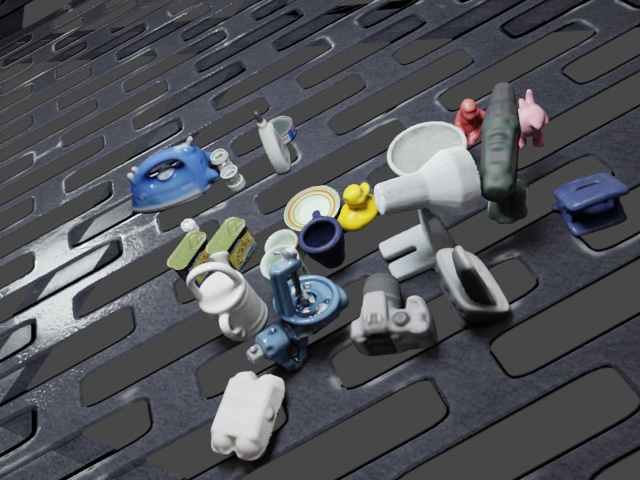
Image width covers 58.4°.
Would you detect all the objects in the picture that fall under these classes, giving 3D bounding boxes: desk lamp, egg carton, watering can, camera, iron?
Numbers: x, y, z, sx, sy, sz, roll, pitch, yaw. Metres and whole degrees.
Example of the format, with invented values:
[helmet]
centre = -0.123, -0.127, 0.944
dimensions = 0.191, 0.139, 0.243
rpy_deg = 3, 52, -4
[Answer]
[desk lamp]
centre = 0.191, -0.049, 1.038
dimensions = 0.203, 0.214, 0.117
rpy_deg = -26, 47, 3
[egg carton]
centre = -0.122, 0.302, 0.990
dimensions = 0.107, 0.070, 0.150
rpy_deg = 0, 53, 24
[watering can]
centre = -0.186, 0.101, 1.099
dimensions = 0.101, 0.195, 0.172
rpy_deg = -35, 47, -6
[camera]
centre = 0.124, 0.120, 1.007
dimensions = 0.143, 0.101, 0.137
rpy_deg = -11, 50, 16
[iron]
centre = -0.392, -0.165, 1.444
dimensions = 0.258, 0.142, 0.118
rpy_deg = -23, 47, 5

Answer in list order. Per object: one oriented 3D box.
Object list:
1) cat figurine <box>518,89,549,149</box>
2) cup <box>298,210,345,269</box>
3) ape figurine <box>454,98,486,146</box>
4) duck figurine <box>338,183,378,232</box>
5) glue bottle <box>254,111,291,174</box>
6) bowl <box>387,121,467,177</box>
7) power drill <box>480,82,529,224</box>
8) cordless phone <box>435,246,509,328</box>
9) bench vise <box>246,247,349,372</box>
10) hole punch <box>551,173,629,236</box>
[cat figurine]
centre = 0.424, -0.249, 1.162
dimensions = 0.067, 0.118, 0.128
rpy_deg = 0, 53, 24
[cup]
centre = 0.011, 0.004, 1.157
dimensions = 0.091, 0.095, 0.117
rpy_deg = -20, 48, 8
[ape figurine]
centre = 0.323, -0.263, 1.237
dimensions = 0.077, 0.092, 0.076
rpy_deg = -18, 48, 10
[duck figurine]
centre = 0.073, -0.075, 1.200
dimensions = 0.105, 0.086, 0.077
rpy_deg = -44, 49, -14
[glue bottle]
centre = -0.117, -0.240, 1.360
dimensions = 0.037, 0.174, 0.078
rpy_deg = -15, 49, 13
[bowl]
centre = 0.231, -0.169, 1.213
dimensions = 0.167, 0.075, 0.167
rpy_deg = -12, 49, 15
[power drill]
centre = 0.336, -0.141, 1.051
dimensions = 0.075, 0.209, 0.230
rpy_deg = -1, 53, 23
[cordless phone]
centre = 0.242, 0.048, 0.955
dimensions = 0.094, 0.185, 0.147
rpy_deg = -26, 47, 2
[bench vise]
centre = -0.047, 0.125, 0.999
dimensions = 0.121, 0.220, 0.208
rpy_deg = 14, 60, 32
[hole punch]
centre = 0.475, -0.076, 1.016
dimensions = 0.108, 0.091, 0.101
rpy_deg = -20, 48, 9
